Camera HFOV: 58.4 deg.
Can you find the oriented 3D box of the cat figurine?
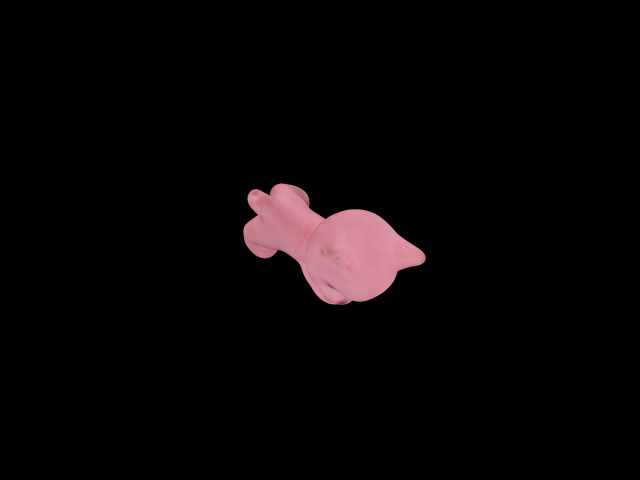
[{"bbox_3d":[0.004,0.001,0.400,0.127,0.118,0.067,31,83,5],"label":"cat figurine"}]
